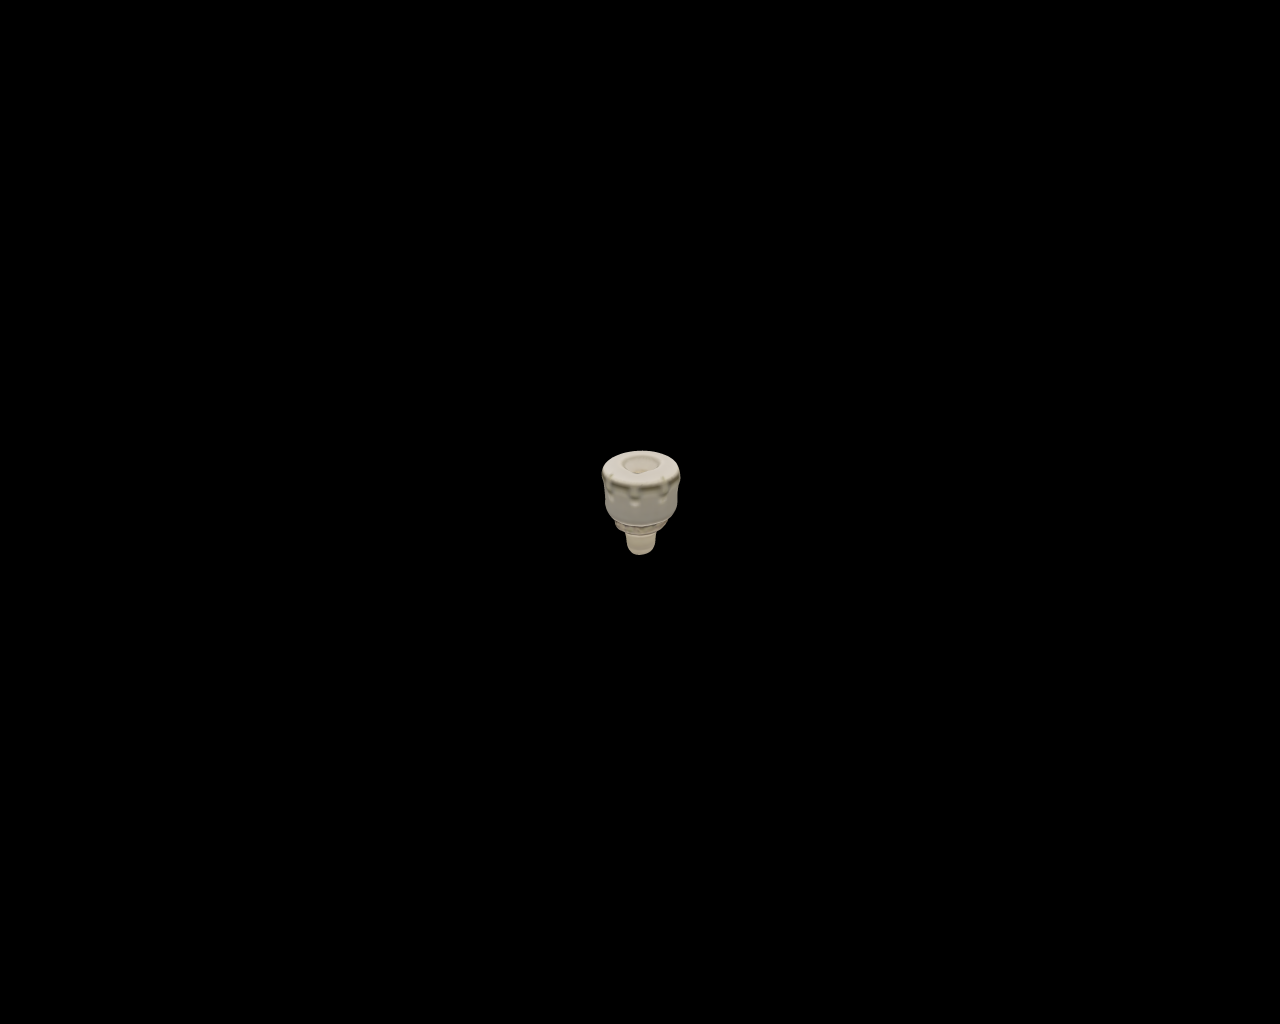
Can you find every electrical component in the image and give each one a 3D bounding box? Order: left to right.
[{"bbox_3d":[0.001,-0.003,0.650,0.048,0.062,0.048,0,27,0],"label":"electrical component"}]
